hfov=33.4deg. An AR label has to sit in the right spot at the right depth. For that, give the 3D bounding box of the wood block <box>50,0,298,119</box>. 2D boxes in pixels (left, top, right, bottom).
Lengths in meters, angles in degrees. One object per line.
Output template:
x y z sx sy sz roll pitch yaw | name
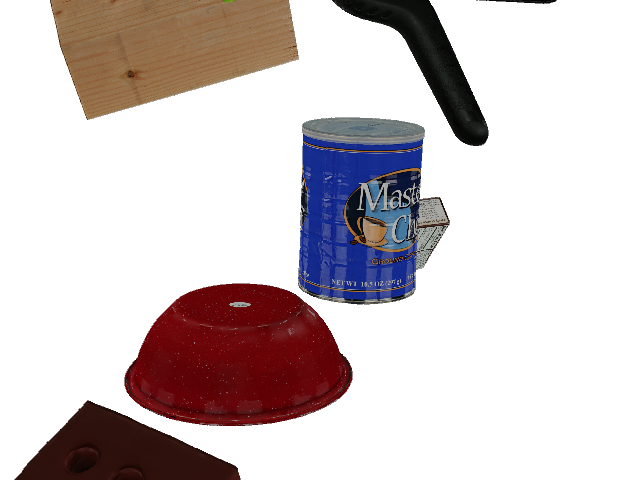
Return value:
-0.135 -0.198 0.992 0.206 0.090 0.091 -17 -43 -6 | wood block

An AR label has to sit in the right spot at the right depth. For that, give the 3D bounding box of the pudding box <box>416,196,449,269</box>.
0.066 -0.001 1.097 0.113 0.039 0.090 -9 -31 -22 | pudding box

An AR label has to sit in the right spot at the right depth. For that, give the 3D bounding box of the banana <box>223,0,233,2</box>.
-0.120 -0.202 0.684 0.198 0.069 0.037 19 -34 27 | banana

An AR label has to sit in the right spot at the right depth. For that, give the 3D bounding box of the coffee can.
0.033 -0.028 0.906 0.103 0.140 0.103 2 15 -1 | coffee can

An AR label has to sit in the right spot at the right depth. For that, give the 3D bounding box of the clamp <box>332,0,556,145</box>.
0.065 -0.171 0.759 0.210 0.164 0.036 27 -27 -9 | clamp

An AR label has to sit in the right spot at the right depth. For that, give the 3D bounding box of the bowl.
-0.057 0.070 0.748 0.162 0.055 0.162 0 17 0 | bowl

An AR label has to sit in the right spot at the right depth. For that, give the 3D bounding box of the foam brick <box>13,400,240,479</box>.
-0.075 0.111 0.428 0.078 0.051 0.052 18 44 23 | foam brick
